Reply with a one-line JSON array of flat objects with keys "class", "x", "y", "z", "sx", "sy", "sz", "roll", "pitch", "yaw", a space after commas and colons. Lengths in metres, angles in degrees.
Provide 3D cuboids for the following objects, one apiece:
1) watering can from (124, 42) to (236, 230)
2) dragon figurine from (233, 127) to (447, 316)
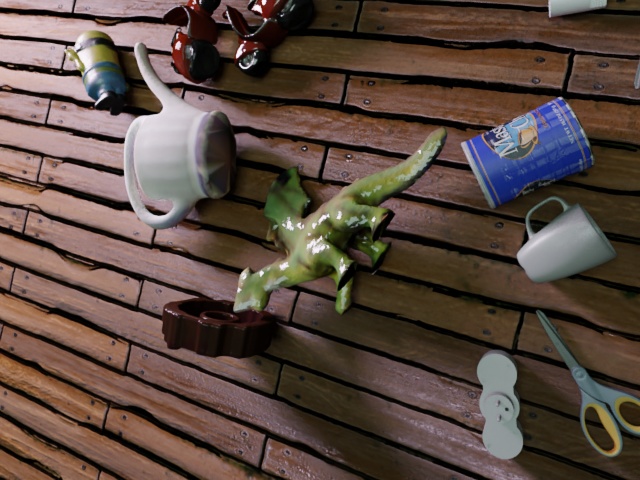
[{"class": "watering can", "x": -0.258, "y": -0.192, "z": 0.921, "sx": 0.224, "sy": 0.104, "sz": 0.348, "roll": 0, "pitch": 90, "yaw": 21}, {"class": "dragon figurine", "x": 0.002, "y": -0.041, "z": 0.817, "sx": 0.245, "sy": 0.121, "sz": 0.411, "roll": 33, "pitch": 89, "yaw": 29}]
